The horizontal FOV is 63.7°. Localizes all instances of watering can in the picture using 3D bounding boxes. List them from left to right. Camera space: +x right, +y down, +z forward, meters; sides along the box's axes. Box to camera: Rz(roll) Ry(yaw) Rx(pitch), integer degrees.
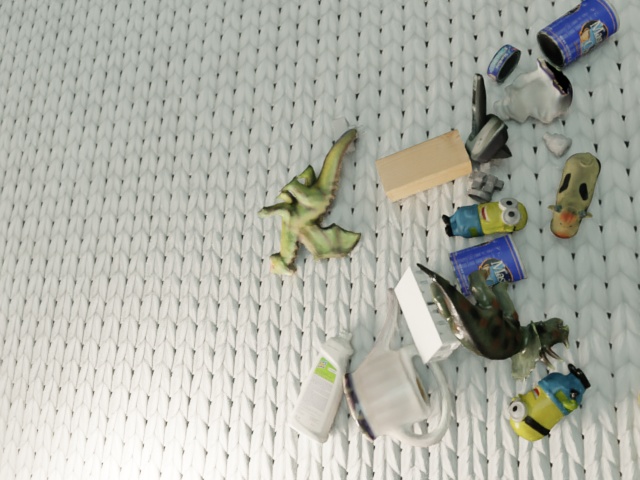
[{"bbox_3d":[0.152,0.297,1.161,0.223,0.355,0.102,-27,-31,9],"label":"watering can"}]

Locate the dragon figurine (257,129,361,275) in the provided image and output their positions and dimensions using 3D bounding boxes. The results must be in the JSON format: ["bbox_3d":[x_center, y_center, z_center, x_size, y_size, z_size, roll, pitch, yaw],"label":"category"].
[{"bbox_3d":[0.004,-0.066,1.308,0.408,0.243,0.123,-41,-2,10],"label":"dragon figurine"}]

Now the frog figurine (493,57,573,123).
[{"bbox_3d":[0.495,-0.326,1.198,0.124,0.139,0.156,-21,-17,-43],"label":"frog figurine"}]
